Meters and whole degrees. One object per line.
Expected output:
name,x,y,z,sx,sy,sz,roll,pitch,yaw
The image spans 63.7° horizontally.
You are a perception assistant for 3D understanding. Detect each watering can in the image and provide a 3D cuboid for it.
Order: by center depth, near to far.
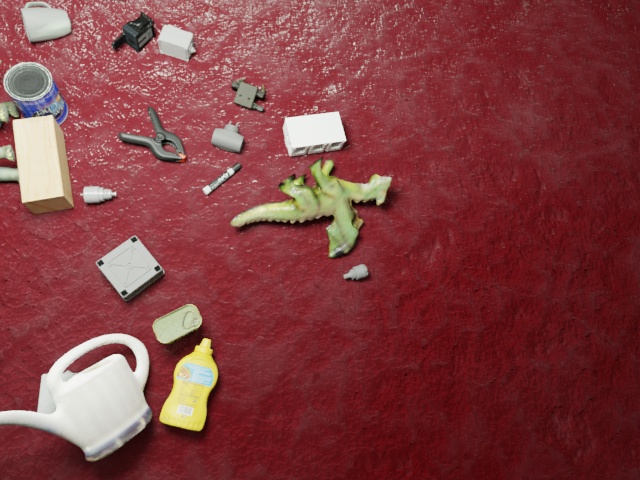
watering can,-0.471,0.335,1.017,0.353,0.103,0.223,-33,99,-50

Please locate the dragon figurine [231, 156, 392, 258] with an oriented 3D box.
dragon figurine,0.004,-0.066,1.318,0.413,0.121,0.243,-35,91,-11
